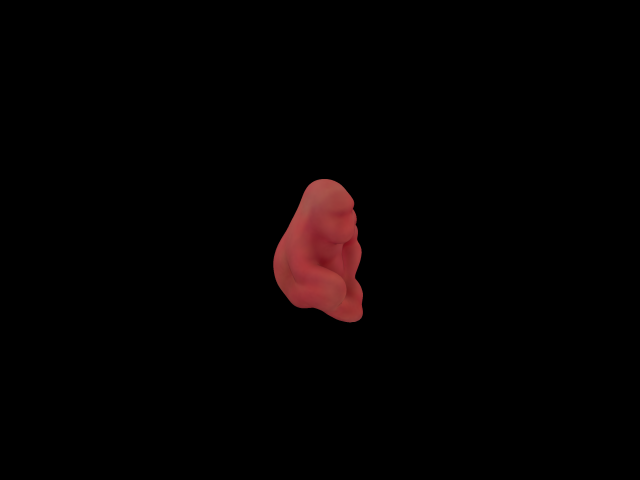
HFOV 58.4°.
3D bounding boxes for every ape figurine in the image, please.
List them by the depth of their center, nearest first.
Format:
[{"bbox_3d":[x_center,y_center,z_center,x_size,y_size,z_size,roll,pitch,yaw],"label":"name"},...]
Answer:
[{"bbox_3d":[0.004,0.001,0.400,0.076,0.092,0.078,21,41,27],"label":"ape figurine"}]
